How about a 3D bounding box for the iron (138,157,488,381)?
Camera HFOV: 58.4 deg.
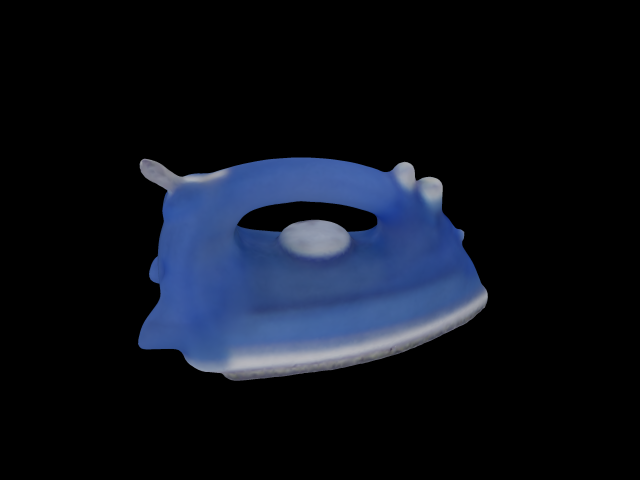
[{"bbox_3d":[0.004,0.001,0.400,0.258,0.141,0.118,-6,32,-9],"label":"iron"}]
